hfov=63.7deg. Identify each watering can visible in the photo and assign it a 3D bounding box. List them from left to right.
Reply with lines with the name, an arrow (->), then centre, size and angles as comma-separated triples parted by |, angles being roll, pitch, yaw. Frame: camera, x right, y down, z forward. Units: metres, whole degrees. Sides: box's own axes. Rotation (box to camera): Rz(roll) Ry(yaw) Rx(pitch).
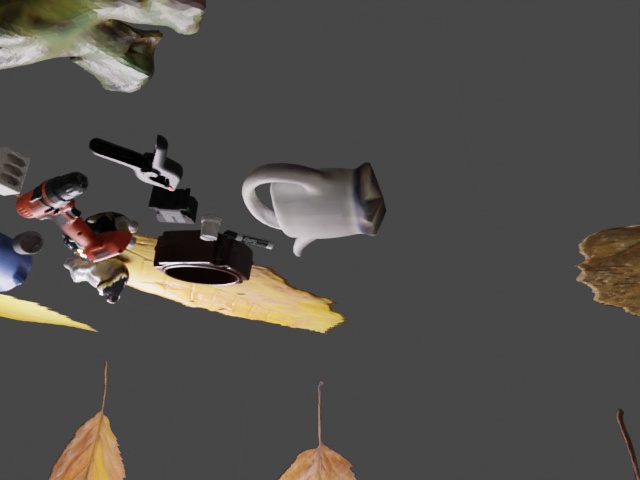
watering can -> 0.003, -0.044, 0.883 | 0.224, 0.106, 0.342 | -2, 159, 13

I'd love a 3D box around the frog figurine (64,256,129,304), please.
frog figurine -> -0.611, 0.083, 1.418 | 0.161, 0.123, 0.136 | 36, 177, 17

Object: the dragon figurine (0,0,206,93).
dragon figurine -> -0.285, -0.196, 0.525 | 0.408, 0.123, 0.241 | -7, 166, 32
